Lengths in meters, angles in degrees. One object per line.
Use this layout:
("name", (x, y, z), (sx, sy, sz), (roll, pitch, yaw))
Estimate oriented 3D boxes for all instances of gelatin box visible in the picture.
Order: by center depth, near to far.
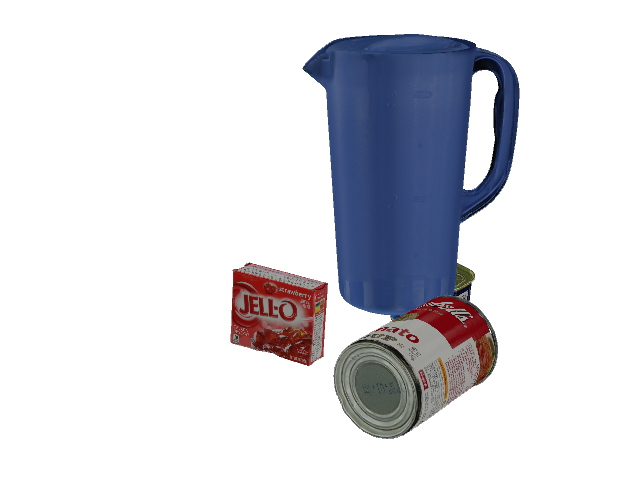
("gelatin box", (-0.039, 0.066, 0.971), (0.089, 0.073, 0.030), (14, 20, 27))

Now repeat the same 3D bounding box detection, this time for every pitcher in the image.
("pitcher", (0.080, -0.062, 0.958), (0.149, 0.243, 0.144), (14, 23, 40))

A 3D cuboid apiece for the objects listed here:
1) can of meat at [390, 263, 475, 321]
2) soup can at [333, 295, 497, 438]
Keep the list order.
("can of meat", (0.129, 0.066, 1.259), (0.057, 0.084, 0.102), (-25, 39, -37))
("soup can", (0.064, 0.083, 0.710), (0.069, 0.068, 0.102), (0, 14, 38))
